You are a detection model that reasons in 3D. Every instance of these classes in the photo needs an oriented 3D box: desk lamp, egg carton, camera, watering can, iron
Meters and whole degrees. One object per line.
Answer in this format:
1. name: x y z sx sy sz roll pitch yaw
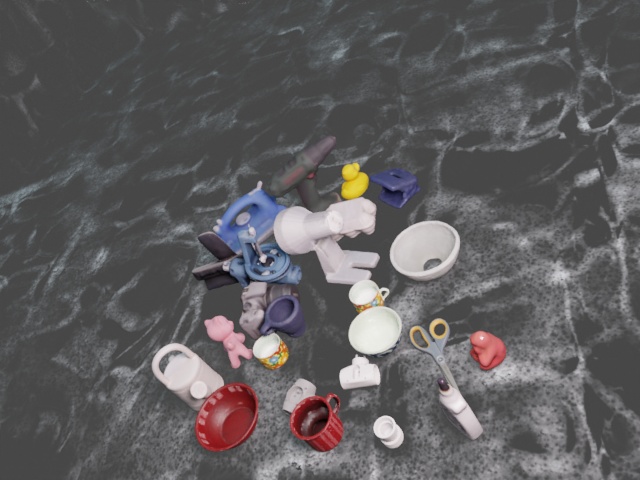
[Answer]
1. desk lamp: 0.013 0.005 1.428 0.202 0.214 0.118 3 52 34
2. egg carton: 0.081 -0.056 1.556 0.150 0.070 0.107 -13 44 21
3. camera: -0.128 0.161 1.451 0.136 0.101 0.143 -14 44 20
4. watering can: -0.311 0.316 1.343 0.172 0.195 0.101 3 52 34
5. iron: -0.231 -0.055 1.696 0.258 0.142 0.118 -40 41 -9

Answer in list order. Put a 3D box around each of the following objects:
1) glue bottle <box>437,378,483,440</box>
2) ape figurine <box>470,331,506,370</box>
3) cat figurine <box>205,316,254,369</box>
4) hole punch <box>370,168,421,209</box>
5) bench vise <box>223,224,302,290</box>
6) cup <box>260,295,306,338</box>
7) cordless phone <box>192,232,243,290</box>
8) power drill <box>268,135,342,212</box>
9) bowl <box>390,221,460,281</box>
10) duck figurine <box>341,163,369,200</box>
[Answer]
1. glue bottle: 0.242 0.296 1.033 0.037 0.174 0.077 -41 41 -9
2. ape figurine: 0.323 0.210 1.128 0.076 0.092 0.078 -8 47 26
3. cat figurine: -0.235 0.241 1.427 0.067 0.118 0.127 -38 41 -6
4. hole punch: 0.204 -0.157 1.561 0.101 0.091 0.108 -44 42 -13
5. bench vise: -0.178 0.057 1.493 0.207 0.220 0.121 -19 43 15
6. cup: -0.083 0.204 1.386 0.118 0.095 0.091 -44 42 -13
7. cordless phone: -0.308 0.046 1.611 0.147 0.186 0.094 -20 43 15
8. power drill: -0.021 -0.166 1.621 0.229 0.209 0.075 -30 41 3
9. bowl: 0.254 0.038 1.352 0.167 0.075 0.167 -17 43 17
10. duck figurine: 0.090 -0.176 1.655 0.077 0.086 0.105 12 57 39
